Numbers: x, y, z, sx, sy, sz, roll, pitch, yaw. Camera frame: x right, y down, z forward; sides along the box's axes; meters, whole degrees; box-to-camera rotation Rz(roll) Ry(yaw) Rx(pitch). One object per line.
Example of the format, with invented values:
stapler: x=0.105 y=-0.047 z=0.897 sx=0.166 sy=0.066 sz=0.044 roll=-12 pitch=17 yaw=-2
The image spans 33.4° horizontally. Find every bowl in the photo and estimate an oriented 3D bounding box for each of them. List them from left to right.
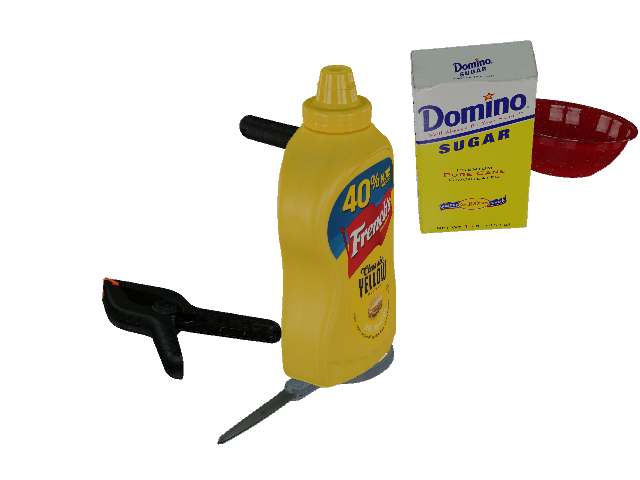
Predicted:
bowl: x=0.265 y=-0.110 z=1.183 sx=0.162 sy=0.055 sz=0.162 roll=5 pitch=23 yaw=-2

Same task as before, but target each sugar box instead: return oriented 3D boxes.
sugar box: x=0.121 y=-0.076 z=0.850 sx=0.093 sy=0.048 sz=0.176 roll=-4 pitch=-36 yaw=5

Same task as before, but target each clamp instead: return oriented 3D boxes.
clamp: x=-0.169 y=0.089 z=1.157 sx=0.210 sy=0.036 sz=0.164 roll=19 pitch=20 yaw=27
clamp: x=-0.003 y=-0.101 z=1.118 sx=0.120 sy=0.039 sz=0.172 roll=-17 pitch=36 yaw=-26

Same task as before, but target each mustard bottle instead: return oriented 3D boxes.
mustard bottle: x=0.011 y=-0.013 z=0.656 sx=0.058 sy=0.192 sz=0.096 roll=14 pitch=29 yaw=31

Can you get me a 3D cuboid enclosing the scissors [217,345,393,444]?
scissors: x=-0.026 y=0.118 z=0.939 sx=0.201 sy=0.016 sz=0.096 roll=-18 pitch=33 yaw=-31
